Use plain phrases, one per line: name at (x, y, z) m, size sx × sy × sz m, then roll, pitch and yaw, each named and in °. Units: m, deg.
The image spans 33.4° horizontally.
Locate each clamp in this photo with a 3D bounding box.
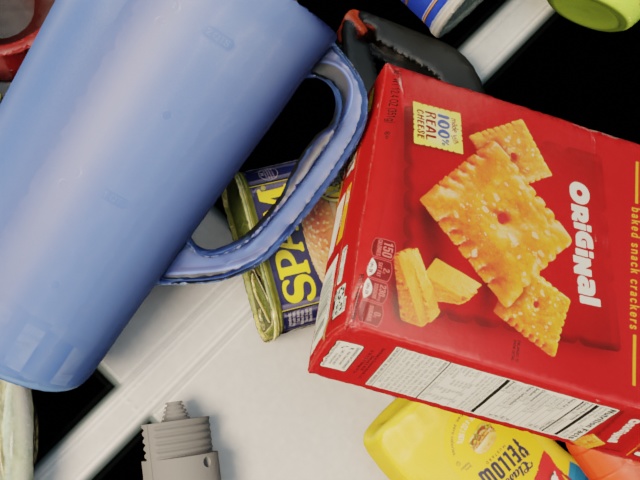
clamp at (0.089, -0.061, 0.667) m, size 0.164 × 0.036 × 0.210 m, roll -30°, pitch 84°, yaw -17°

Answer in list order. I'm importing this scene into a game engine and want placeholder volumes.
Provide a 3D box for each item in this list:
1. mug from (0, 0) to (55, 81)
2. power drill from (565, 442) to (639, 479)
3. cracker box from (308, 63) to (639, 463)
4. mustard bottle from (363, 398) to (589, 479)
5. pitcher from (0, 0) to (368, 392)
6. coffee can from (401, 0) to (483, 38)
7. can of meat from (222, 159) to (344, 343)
mug at (-0.177, -0.148, 0.606) m, size 0.093 × 0.081 × 0.117 m, roll 28°, pitch 80°, yaw -6°
power drill at (0.255, 0.138, 0.627) m, size 0.187 × 0.057 × 0.184 m, roll -32°, pitch 83°, yaw -31°
cracker box at (0.114, 0.014, 0.573) m, size 0.213 × 0.072 × 0.164 m, roll 16°, pitch 59°, yaw -8°
mustard bottle at (0.119, 0.159, 0.625) m, size 0.096 × 0.058 × 0.191 m, roll -39°, pitch 90°, yaw -22°
pitcher at (-0.099, -0.041, 0.556) m, size 0.149 × 0.144 × 0.243 m, roll 38°, pitch 98°, yaw 31°
coffee can at (0.057, -0.209, 0.649) m, size 0.140 × 0.103 × 0.102 m, roll 44°, pitch 76°, yaw 2°
can of meat at (-0.004, 0.001, 0.630) m, size 0.083 × 0.057 × 0.102 m, roll -14°, pitch 83°, yaw -15°
